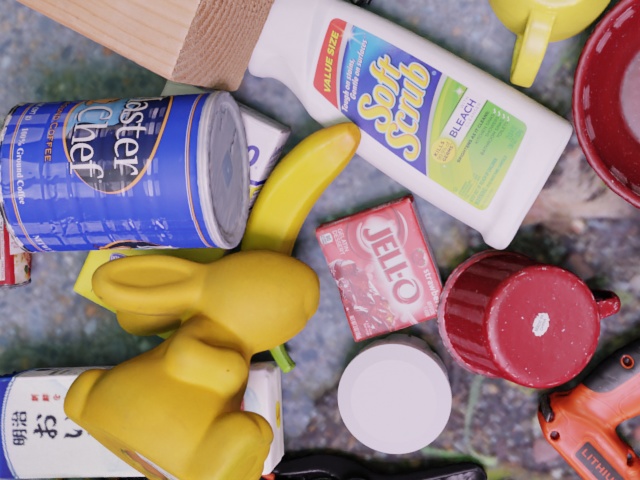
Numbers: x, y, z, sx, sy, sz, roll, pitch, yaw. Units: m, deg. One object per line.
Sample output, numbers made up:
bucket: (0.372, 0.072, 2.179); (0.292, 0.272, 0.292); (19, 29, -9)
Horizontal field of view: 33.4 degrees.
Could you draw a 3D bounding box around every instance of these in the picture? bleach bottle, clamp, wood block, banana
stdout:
bleach bottle: (0.040, -0.097, 0.736); (0.251, 0.068, 0.102); (29, 99, 6)
clamp: (0.030, 0.198, 0.762); (0.171, 0.120, 0.039); (1, 116, 13)
wood block: (-0.141, -0.183, 0.711); (0.206, 0.090, 0.090); (28, 103, 19)
banana: (-0.022, -0.003, 0.756); (0.070, 0.037, 0.198); (25, 119, 19)

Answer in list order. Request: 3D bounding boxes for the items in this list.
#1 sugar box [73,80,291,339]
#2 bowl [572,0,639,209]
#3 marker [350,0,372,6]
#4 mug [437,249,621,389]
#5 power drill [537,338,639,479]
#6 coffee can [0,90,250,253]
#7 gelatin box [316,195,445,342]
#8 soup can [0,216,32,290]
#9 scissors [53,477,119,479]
sugar box: (-0.101, -0.022, 0.779); (0.093, 0.048, 0.176); (27, 103, 4)
bowl: (0.247, -0.095, 0.705); (0.162, 0.055, 0.162); (1, 99, 9)
marker: (0.060, -0.212, 0.735); (0.020, 0.020, 0.121); (39, 103, 1)
mug: (0.147, 0.052, 0.722); (0.117, 0.081, 0.093); (-8, 94, -11)
power drill: (0.260, 0.110, 0.737); (0.184, 0.057, 0.188); (45, 101, 1)
coffee can: (-0.126, -0.044, 0.705); (0.140, 0.102, 0.103); (-2, 99, 11)
gelatin box: (0.046, 0.020, 0.769); (0.073, 0.030, 0.089); (-19, 96, 11)
soup can: (-0.249, -0.018, 0.792); (0.068, 0.068, 0.102); (4, 99, 8)
scissors: (-0.165, 0.245, 0.847); (0.096, 0.016, 0.202); (-5, 98, 10)
